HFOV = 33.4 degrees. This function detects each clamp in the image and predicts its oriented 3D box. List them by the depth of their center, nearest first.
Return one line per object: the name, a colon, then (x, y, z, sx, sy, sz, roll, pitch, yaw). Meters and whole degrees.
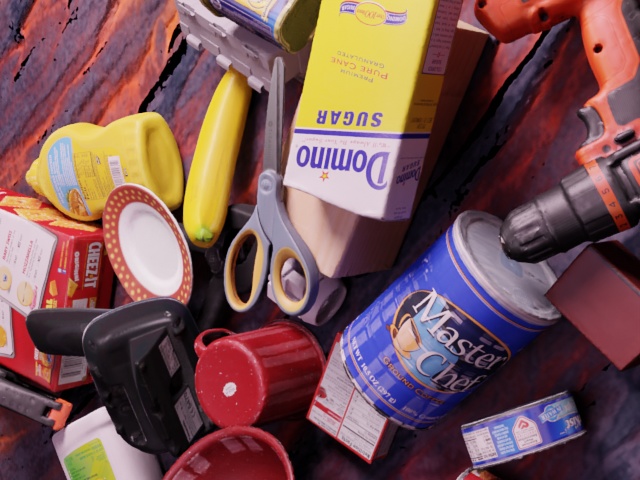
clamp: (-0.089, 0.009, 0.960, 0.172, 0.039, 0.120, -41, 74, 41)
clamp: (-0.329, 0.151, 1.101, 0.210, 0.164, 0.036, 17, 80, 26)

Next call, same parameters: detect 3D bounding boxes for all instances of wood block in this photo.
wood block: (0.038, -0.084, 0.833, 0.090, 0.090, 0.206, 33, 112, 29)

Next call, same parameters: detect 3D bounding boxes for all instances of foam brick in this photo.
foam brick: (0.208, 0.044, 0.741, 0.078, 0.052, 0.051, 48, 119, 25)

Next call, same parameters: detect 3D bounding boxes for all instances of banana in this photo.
banana: (-0.087, -0.067, 0.924, 0.070, 0.037, 0.197, -37, 38, 49)

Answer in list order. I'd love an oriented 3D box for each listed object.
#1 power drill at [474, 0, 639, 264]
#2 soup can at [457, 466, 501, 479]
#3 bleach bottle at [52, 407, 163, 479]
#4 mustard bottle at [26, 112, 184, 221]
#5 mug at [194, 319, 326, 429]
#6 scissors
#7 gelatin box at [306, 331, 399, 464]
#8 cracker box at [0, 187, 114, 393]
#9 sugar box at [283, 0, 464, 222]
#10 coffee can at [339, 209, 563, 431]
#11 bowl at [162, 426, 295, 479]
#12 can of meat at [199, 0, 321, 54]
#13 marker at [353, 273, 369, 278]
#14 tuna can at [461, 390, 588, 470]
power drill: (0.177, -0.095, 0.724, 0.184, 0.057, 0.188, -27, 78, 12)
soup can: (0.143, 0.223, 0.794, 0.102, 0.068, 0.068, 28, 110, 31)
bleach bottle: (-0.175, 0.288, 1.041, 0.103, 0.067, 0.251, -31, 78, 35)
mustard bottle: (-0.222, -0.067, 1.046, 0.192, 0.058, 0.096, -3, 108, 37)
mug: (-0.062, 0.113, 0.929, 0.117, 0.081, 0.093, 37, 114, 28)
scissors: (-0.025, -0.029, 0.815, 0.096, 0.016, 0.202, 28, 112, 29)
gelatin box: (0.036, 0.129, 0.890, 0.073, 0.030, 0.089, 30, 111, 30)
cracker box: (-0.311, 0.043, 1.115, 0.214, 0.071, 0.164, 19, 106, 35)
sugar box: (0.036, -0.109, 0.747, 0.093, 0.048, 0.176, 22, 105, 33)
coffee can: (0.096, 0.061, 0.794, 0.140, 0.102, 0.103, -47, 67, 30)
bowl: (-0.069, 0.234, 0.857, 0.162, 0.055, 0.162, -25, 45, 27)
can of meat: (-0.031, -0.206, 0.833, 0.084, 0.057, 0.102, 33, 90, 26)
marker: (-0.006, 0.001, 0.916, 0.121, 0.020, 0.020, 30, 111, 31)
tuna can: (0.147, 0.138, 0.773, 0.086, 0.085, 0.034, -26, 77, 35)
